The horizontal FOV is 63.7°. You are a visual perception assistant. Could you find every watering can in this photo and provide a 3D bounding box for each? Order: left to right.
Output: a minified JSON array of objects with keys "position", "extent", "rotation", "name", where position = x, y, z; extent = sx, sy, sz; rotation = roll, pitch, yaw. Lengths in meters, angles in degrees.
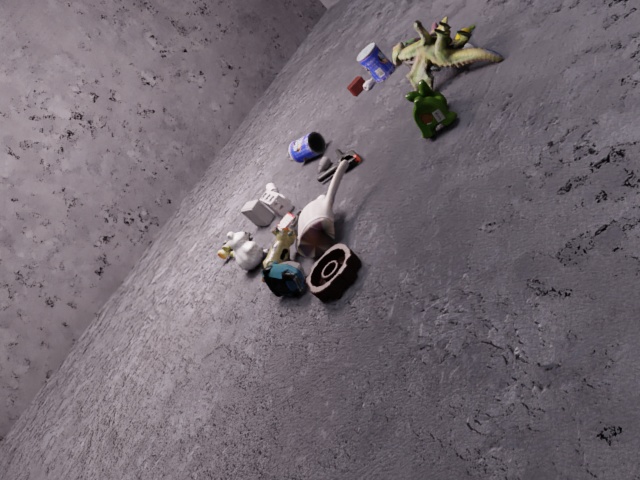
[{"position":[0.005,-0.084,1.674],"extent":[0.342,0.103,0.229],"rotation":[-59,18,24],"name":"watering can"}]

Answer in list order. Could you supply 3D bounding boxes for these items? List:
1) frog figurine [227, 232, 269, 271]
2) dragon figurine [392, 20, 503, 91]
[{"position":[-0.287,0.037,1.938],"extent":[0.136,0.157,0.125],"rotation":[-12,46,53],"name":"frog figurine"},{"position":[0.400,-0.598,1.752],"extent":[0.416,0.123,0.237],"rotation":[43,133,31],"name":"dragon figurine"}]
